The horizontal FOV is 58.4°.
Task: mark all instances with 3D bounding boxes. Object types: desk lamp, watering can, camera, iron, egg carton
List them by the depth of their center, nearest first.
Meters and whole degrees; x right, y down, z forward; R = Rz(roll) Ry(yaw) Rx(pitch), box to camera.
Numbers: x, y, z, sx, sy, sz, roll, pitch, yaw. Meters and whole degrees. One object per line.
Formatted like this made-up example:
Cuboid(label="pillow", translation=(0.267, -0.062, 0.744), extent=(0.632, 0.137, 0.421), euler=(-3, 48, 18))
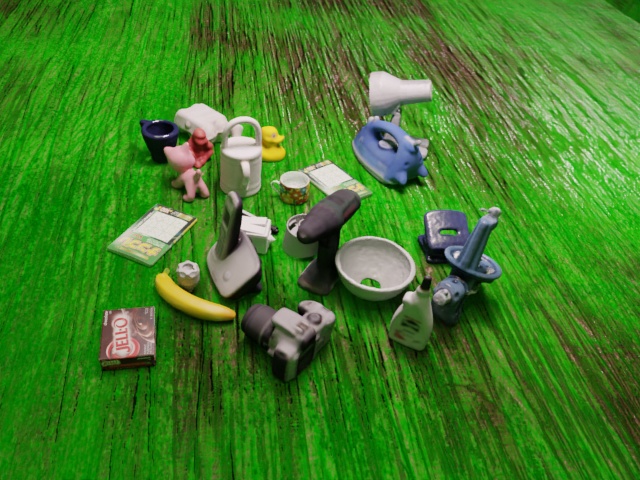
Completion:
Cuboid(label="camera", translation=(-0.063, 0.156, 1.032), extent=(0.136, 0.101, 0.143), euler=(28, 44, 22))
Cuboid(label="watering can", translation=(-0.192, -0.211, 1.370), extent=(0.101, 0.194, 0.172), euler=(-22, 49, -32))
Cuboid(label="iron", translation=(0.176, -0.257, 1.533), extent=(0.119, 0.141, 0.257), euler=(-22, 49, -31))
Cuboid(label="egg carton", translation=(-0.323, -0.316, 1.567), extent=(0.150, 0.069, 0.107), euler=(32, 45, 26))
Cuboid(label="desk lamp", translation=(0.224, -0.358, 1.606), extent=(0.203, 0.213, 0.118), euler=(13, 40, 5))

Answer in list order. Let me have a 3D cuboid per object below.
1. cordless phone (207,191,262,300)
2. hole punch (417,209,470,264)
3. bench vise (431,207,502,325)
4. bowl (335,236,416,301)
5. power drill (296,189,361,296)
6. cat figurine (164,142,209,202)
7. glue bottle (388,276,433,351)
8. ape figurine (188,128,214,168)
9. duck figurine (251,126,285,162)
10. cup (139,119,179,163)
Cuboid(label="cordless phone", translation=(-0.165, 0.010, 1.119), extent=(0.094, 0.185, 0.147), euler=(-14, 45, -24))
Cuboid(label="hole punch", translation=(0.288, -0.008, 1.298), extent=(0.109, 0.091, 0.101), euler=(-1, 41, -11))
Cuboid(label="bench vise", translation=(0.300, 0.053, 1.127), extent=(0.121, 0.220, 0.208), euler=(18, 41, 11))
Cuboid(label="bowl", translation=(0.109, 0.071, 1.183), extent=(0.167, 0.075, 0.167), euler=(5, 40, -4))
Cuboid(label="power drill", translation=(0.010, 0.004, 1.141), extent=(0.075, 0.208, 0.230), euler=(21, 41, 15))
Cuboid(label="cat figurine", translation=(-0.317, -0.172, 1.359), extent=(0.067, 0.118, 0.127), euler=(-24, 50, -33))
Cuboid(label="glue bottle", translation=(0.177, 0.129, 1.051), extent=(0.078, 0.173, 0.037), euler=(19, 41, 13))
Cuboid(label="ape figurine", translation=(-0.310, -0.242, 1.465), extent=(0.078, 0.092, 0.076), euler=(-14, 45, -25))
Cuboid(label="duck figurine", translation=(-0.142, -0.263, 1.525), extent=(0.104, 0.086, 0.077), euler=(11, 40, 3))
Cuboid(label="cup", translation=(-0.412, -0.249, 1.452), extent=(0.117, 0.095, 0.092), euler=(29, 44, 22))
